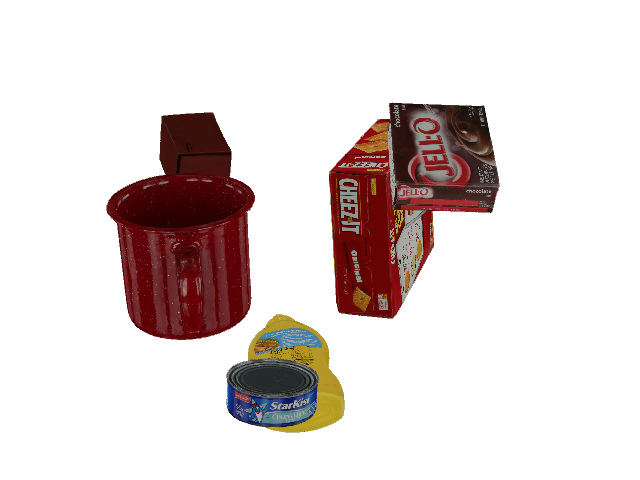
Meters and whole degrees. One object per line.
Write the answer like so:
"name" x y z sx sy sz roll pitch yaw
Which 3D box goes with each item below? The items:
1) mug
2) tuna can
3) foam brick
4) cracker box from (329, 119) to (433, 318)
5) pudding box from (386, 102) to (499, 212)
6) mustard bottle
"mug" -0.084 0.016 0.677 0.093 0.081 0.117 -7 26 -11
"tuna can" -0.045 0.141 0.991 0.086 0.034 0.086 3 16 -1
"foam brick" -0.119 -0.080 1.008 0.053 0.051 0.078 -4 36 -18
"cracker box" 0.071 -0.032 1.194 0.072 0.164 0.213 2 21 18
"pudding box" 0.106 -0.075 0.955 0.090 0.039 0.113 2 44 -3
"mustard bottle" -0.035 0.145 1.253 0.096 0.058 0.192 -7 30 -8
